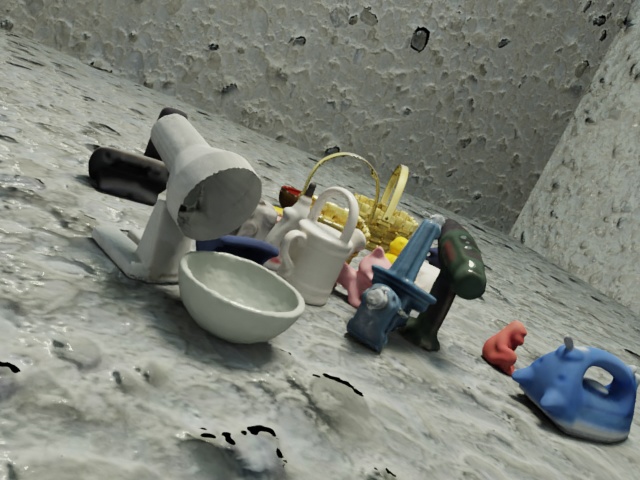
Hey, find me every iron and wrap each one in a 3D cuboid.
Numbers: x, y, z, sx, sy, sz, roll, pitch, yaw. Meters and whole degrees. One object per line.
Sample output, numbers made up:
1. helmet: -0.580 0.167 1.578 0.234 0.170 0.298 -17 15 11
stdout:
1. iron: 0.455 0.243 0.948 0.259 0.141 0.118 19 14 -23

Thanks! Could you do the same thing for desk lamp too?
1. desk lamp: -0.194 -0.049 0.768 0.202 0.213 0.118 34 16 35

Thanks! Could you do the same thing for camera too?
1. camera: -0.168 -0.070 1.144 0.144 0.101 0.136 17 15 -29

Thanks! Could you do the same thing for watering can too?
1. watering can: 0.007 0.002 0.970 0.100 0.194 0.173 29 14 18

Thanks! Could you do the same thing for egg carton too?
1. egg carton: 0.219 0.089 1.286 0.107 0.069 0.150 27 13 9

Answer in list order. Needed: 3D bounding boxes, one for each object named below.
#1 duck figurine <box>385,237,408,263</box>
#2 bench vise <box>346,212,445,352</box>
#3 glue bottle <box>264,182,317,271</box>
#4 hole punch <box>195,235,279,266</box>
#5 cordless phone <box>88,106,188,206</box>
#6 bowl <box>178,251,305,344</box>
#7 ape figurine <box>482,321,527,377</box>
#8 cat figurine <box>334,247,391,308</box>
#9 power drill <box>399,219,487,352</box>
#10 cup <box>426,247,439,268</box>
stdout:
1. duck figurine: 0.187 0.034 1.406 0.077 0.086 0.105 26 13 7
2. bench vise: 0.140 0.065 0.909 0.121 0.220 0.207 25 13 3
3. glue bottle: -0.047 -0.025 1.026 0.078 0.173 0.037 16 16 -33
4. hole punch: -0.133 0.022 0.868 0.109 0.091 0.100 14 17 -37
5. cordless phone: -0.333 -0.172 1.061 0.148 0.185 0.093 14 17 -38
6. bowl: -0.107 0.082 0.719 0.167 0.075 0.167 23 13 -5
7. ape figurine: 0.351 0.194 1.064 0.076 0.092 0.078 33 16 33
8. cat figurine: 0.076 0.057 1.048 0.127 0.118 0.067 26 13 6
9. power drill: 0.214 0.079 1.012 0.076 0.208 0.229 22 13 -10
10. cup: 0.290 0.073 1.418 0.118 0.095 0.091 22 13 -9
